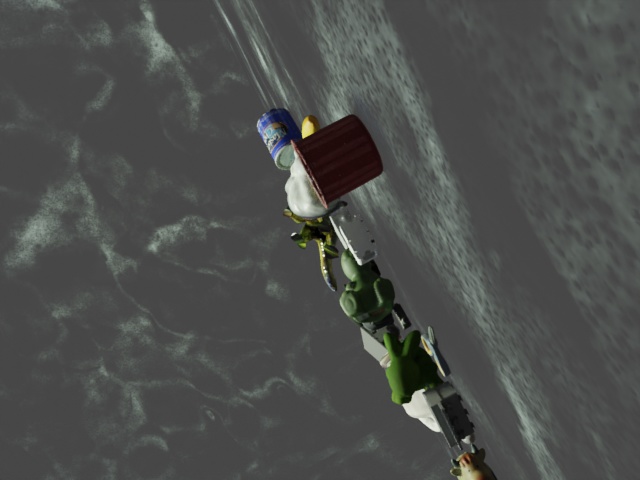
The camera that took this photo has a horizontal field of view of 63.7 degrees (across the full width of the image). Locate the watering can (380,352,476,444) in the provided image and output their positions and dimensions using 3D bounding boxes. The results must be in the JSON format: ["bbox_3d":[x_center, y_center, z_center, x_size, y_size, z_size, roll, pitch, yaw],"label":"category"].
[{"bbox_3d":[0.254,0.368,1.261,0.225,0.105,0.345,63,166,3],"label":"watering can"}]

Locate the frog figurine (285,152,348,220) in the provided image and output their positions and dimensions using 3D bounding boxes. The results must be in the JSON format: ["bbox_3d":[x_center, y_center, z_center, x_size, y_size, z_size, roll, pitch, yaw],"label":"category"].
[{"bbox_3d":[-0.021,-0.132,1.163,0.138,0.124,0.157,10,127,45],"label":"frog figurine"}]

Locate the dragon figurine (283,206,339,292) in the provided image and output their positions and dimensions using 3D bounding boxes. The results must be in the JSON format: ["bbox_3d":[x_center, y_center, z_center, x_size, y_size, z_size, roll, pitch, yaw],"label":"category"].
[{"bbox_3d":[0.004,-0.071,1.418,0.249,0.122,0.401,-76,-23,-45],"label":"dragon figurine"}]
